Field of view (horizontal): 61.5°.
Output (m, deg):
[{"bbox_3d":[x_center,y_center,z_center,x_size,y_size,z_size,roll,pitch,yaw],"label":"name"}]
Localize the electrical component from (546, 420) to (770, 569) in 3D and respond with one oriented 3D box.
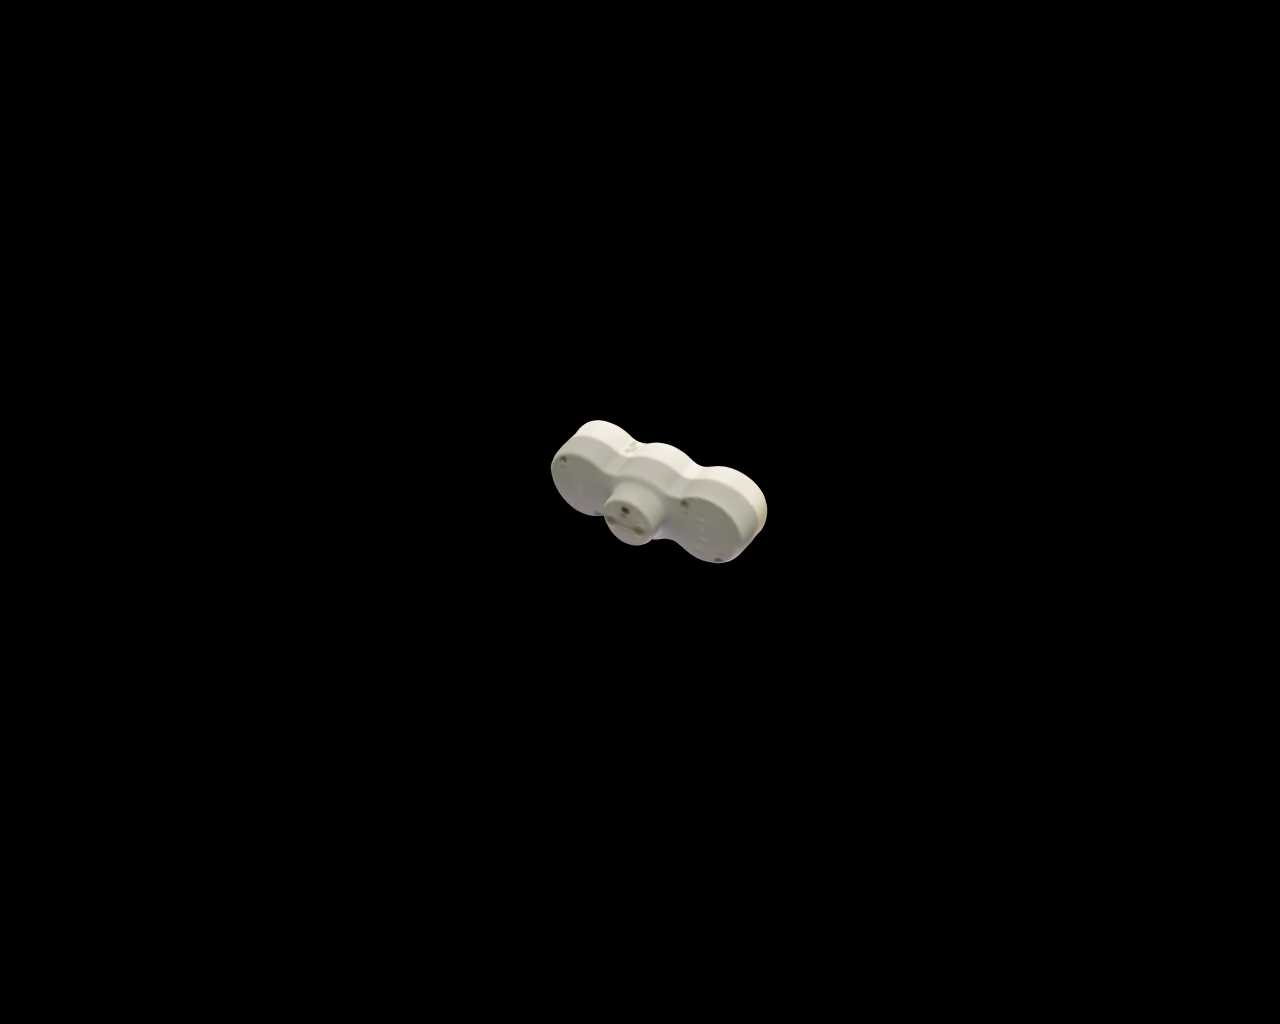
[{"bbox_3d":[0.001,-0.003,0.650,0.138,0.052,0.074,22,45,23],"label":"electrical component"}]
